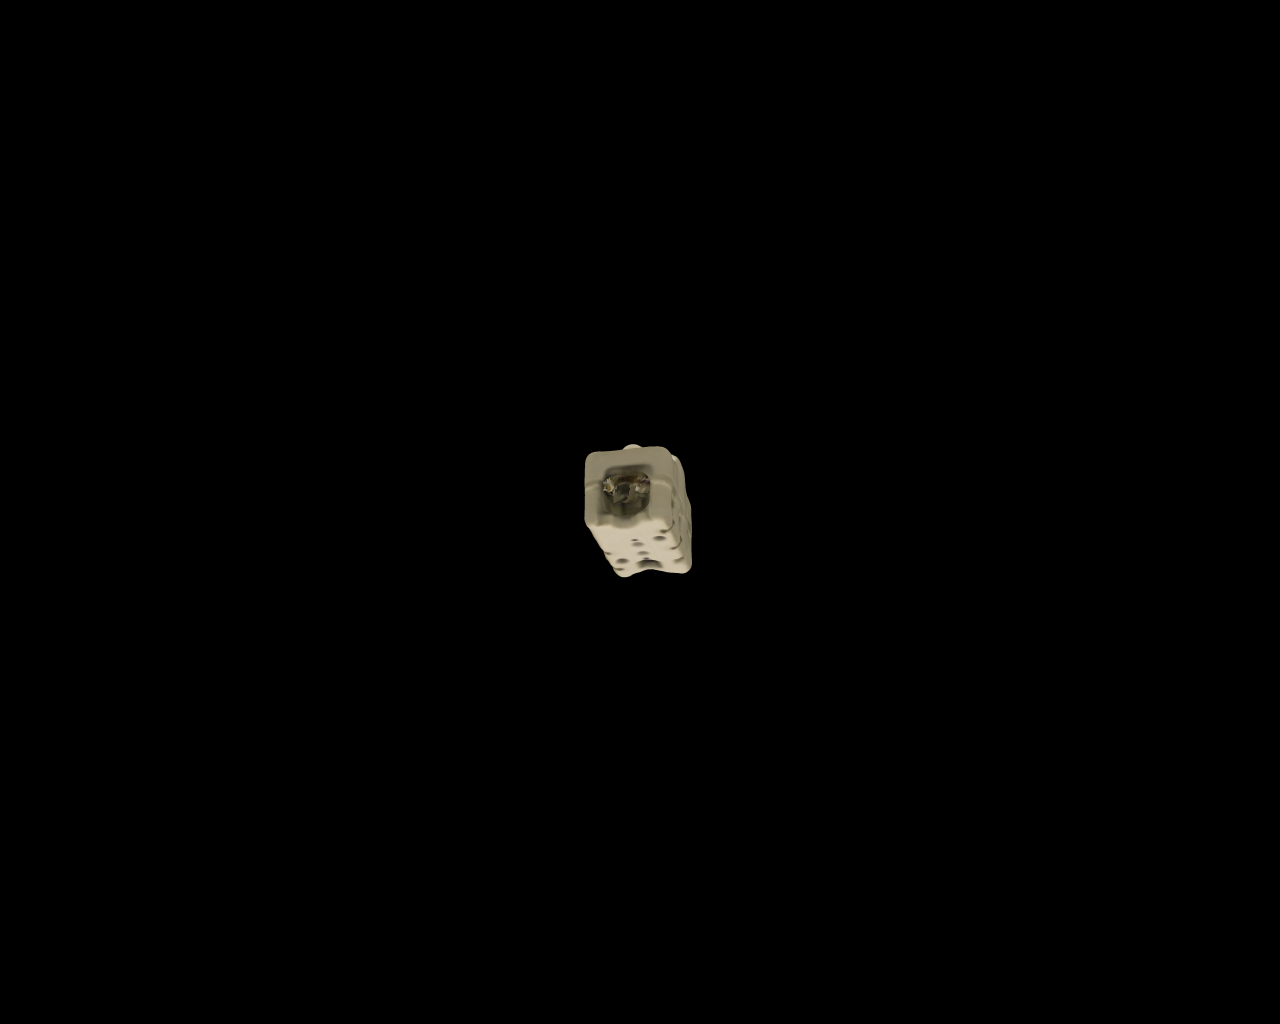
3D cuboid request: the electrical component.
[{"bbox_3d":[0.001,-0.003,0.650,0.050,0.056,0.089,-5,-24,10],"label":"electrical component"}]
